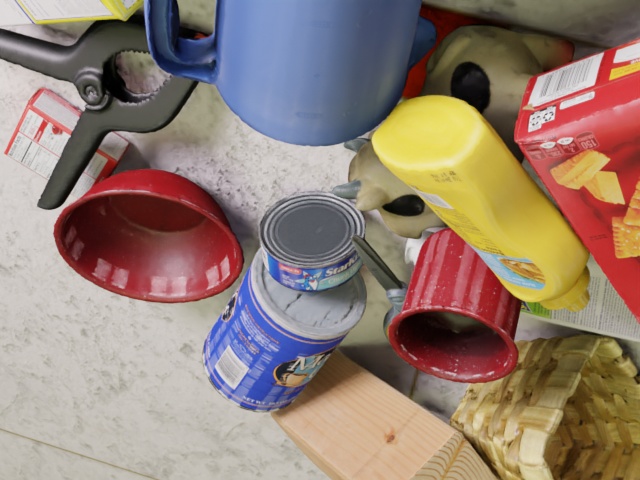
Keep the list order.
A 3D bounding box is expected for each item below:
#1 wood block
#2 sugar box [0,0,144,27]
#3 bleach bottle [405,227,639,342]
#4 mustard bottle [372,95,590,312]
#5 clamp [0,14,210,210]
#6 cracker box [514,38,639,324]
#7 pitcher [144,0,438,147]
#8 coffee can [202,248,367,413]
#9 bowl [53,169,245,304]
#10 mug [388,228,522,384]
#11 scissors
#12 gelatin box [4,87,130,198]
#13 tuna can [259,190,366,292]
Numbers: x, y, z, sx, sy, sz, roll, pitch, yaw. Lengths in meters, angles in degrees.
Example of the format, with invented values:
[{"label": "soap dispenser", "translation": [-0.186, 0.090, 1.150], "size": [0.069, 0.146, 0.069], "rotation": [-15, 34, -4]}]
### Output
[{"label": "wood block", "translation": [0.053, 0.186, 0.940], "size": [0.090, 0.090, 0.206], "rotation": [53, 167, -28]}, {"label": "sugar box", "translation": [-0.196, -0.197, 0.735], "size": [0.177, 0.048, 0.093], "rotation": [13, 144, 46]}, {"label": "bleach bottle", "translation": [0.189, 0.021, 0.816], "size": [0.251, 0.068, 0.102], "rotation": [10, 136, 17]}, {"label": "mustard bottle", "translation": [0.120, -0.012, 0.689], "size": [0.191, 0.058, 0.096], "rotation": [43, 170, -32]}, {"label": "clamp", "translation": [-0.179, -0.127, 0.827], "size": [0.210, 0.036, 0.164], "rotation": [-22, 109, 24]}, {"label": "cracker box", "translation": [0.240, -0.026, 0.635], "size": [0.164, 0.072, 0.213], "rotation": [-17, 125, 38]}, {"label": "pitcher", "translation": [-0.007, -0.164, 0.604], "size": [0.145, 0.149, 0.243], "rotation": [36, 158, 11]}, {"label": "coffee can", "translation": [-0.034, 0.074, 0.933], "size": [0.102, 0.102, 0.140], "rotation": [28, 137, -5]}, {"label": "bowl", "translation": [-0.142, -0.011, 0.914], "size": [0.162, 0.055, 0.162], "rotation": [4, 144, 3]}, {"label": "mug", "translation": [0.098, 0.050, 0.781], "size": [0.093, 0.081, 0.117], "rotation": [29, 143, -12]}, {"label": "scissors", "translation": [0.085, 0.047, 0.882], "size": [0.096, 0.016, 0.201], "rotation": [1, 150, 10]}, {"label": "gelatin box", "translation": [-0.217, -0.080, 0.912], "size": [0.089, 0.030, 0.073], "rotation": [33, 138, -10]}, {"label": "tuna can", "translation": [-0.006, 0.001, 0.861], "size": [0.086, 0.086, 0.034], "rotation": [10, 137, 14]}]
